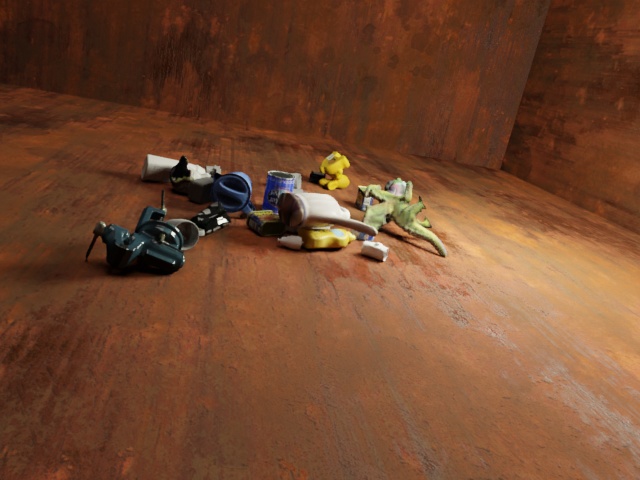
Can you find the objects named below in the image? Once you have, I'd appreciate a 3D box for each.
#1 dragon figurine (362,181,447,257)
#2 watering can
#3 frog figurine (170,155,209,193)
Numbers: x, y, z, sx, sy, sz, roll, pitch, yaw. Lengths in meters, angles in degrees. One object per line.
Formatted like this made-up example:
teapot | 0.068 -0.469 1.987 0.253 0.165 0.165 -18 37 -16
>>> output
dragon figurine | 0.275 -0.072 1.885 0.243 0.420 0.119 -18 -38 -2
watering can | 0.005 -0.081 1.601 0.225 0.103 0.351 -1 20 -33
frog figurine | -0.481 -0.221 1.924 0.139 0.123 0.157 42 -4 26
